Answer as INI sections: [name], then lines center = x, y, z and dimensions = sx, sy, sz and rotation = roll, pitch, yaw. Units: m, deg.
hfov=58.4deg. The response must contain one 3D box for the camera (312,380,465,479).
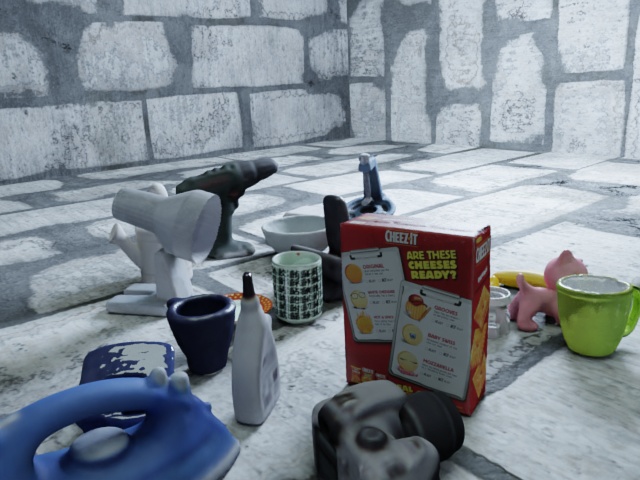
[camera]
center = 0.074, 0.186, 0.531
dimensions = 0.137, 0.101, 0.142
rotation = -10, 18, -24

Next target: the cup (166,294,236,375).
[cup]
center = -0.166, 0.129, 0.779
dimensions = 0.117, 0.095, 0.092
rotation = 10, 20, 38

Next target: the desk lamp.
[desk lamp]
center = -0.267, 0.016, 0.974
dimensions = 0.203, 0.214, 0.118
rotation = 1, 16, 12

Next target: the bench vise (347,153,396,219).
[bench vise]
center = 0.107, -0.093, 1.286
dimensions = 0.121, 0.220, 0.207
rotation = -2, 16, 4

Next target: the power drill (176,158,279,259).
[power drill]
center = -0.198, -0.070, 1.274
dimensions = 0.230, 0.208, 0.075
rotation = -8, 17, -17

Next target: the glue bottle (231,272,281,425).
[glue bottle]
center = -0.076, 0.119, 0.658
dimensions = 0.037, 0.173, 0.078
rotation = 2, 17, 16

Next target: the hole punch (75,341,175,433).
[hole punch]
center = -0.212, 0.172, 0.640
dimensions = 0.109, 0.091, 0.101
rotation = -5, 16, -9

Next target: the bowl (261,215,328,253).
[bowl]
center = -0.042, -0.001, 1.254
dimensions = 0.167, 0.075, 0.167
rotation = -2, 16, 1

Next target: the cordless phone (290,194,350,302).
[cordless phone]
center = 0.009, 0.004, 1.026
dimensions = 0.094, 0.185, 0.147
rotation = -18, 22, -42

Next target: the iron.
[iron]
center = -0.189, 0.182, 0.510
dimensions = 0.259, 0.141, 0.118
rotation = -15, 20, -38

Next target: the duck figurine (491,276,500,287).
[duck figurine]
center = 0.249, 0.062, 0.965
dimensions = 0.104, 0.086, 0.077
rotation = -1, 16, 7

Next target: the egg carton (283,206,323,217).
[egg carton]
center = -0.018, -0.039, 1.393
dimensions = 0.149, 0.069, 0.107
rotation = 8, 19, 32

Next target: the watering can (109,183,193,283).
[watering can]
center = -0.315, -0.012, 1.115
dimensions = 0.100, 0.194, 0.173
rotation = 10, 20, 37

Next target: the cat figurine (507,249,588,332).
[cat figurine]
center = 0.352, 0.068, 0.869
dimensions = 0.128, 0.118, 0.067
rotation = -6, 16, -11
